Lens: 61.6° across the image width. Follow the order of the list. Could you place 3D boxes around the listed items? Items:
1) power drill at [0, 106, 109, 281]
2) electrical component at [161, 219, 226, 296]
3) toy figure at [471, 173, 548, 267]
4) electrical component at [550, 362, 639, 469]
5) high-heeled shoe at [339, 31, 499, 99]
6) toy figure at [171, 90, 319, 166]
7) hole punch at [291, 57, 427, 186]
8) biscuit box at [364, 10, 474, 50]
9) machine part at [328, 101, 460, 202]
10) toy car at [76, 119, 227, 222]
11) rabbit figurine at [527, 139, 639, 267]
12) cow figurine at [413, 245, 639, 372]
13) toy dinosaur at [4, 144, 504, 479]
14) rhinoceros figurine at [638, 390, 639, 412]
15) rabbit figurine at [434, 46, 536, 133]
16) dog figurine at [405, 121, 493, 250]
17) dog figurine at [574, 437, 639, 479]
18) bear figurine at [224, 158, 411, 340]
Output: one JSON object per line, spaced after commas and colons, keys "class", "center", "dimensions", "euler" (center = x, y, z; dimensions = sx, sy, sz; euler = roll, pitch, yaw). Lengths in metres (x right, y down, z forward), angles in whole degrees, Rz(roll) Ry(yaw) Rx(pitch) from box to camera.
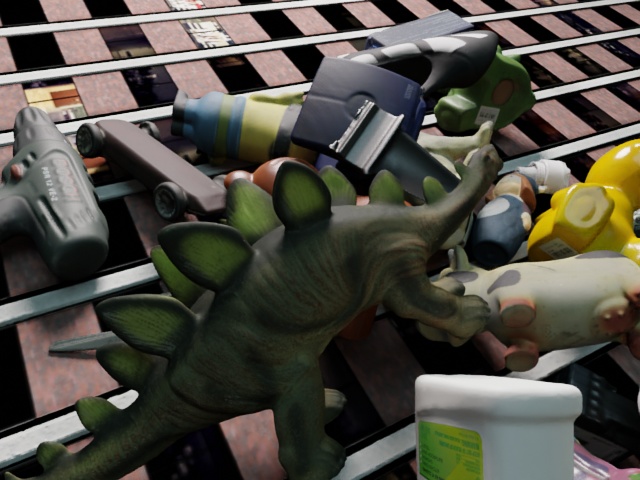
{"class": "power drill", "center": [-0.322, -0.034, 0.510], "dimensions": [0.207, 0.086, 0.232], "euler": [-22, 58, -37]}
{"class": "electrical component", "center": [-0.108, 0.021, 0.516], "dimensions": [0.102, 0.045, 0.078], "euler": [-7, 48, -17]}
{"class": "toy figure", "center": [0.218, -0.034, 0.618], "dimensions": [0.064, 0.057, 0.154], "euler": [13, 46, 26]}
{"class": "electrical component", "center": [0.205, 0.143, 0.448], "dimensions": [0.119, 0.074, 0.048], "euler": [23, 48, 13]}
{"class": "high-heeled shoe", "center": [0.109, -0.239, 0.713], "dimensions": [0.145, 0.086, 0.249], "euler": [-42, 41, -8]}
{"class": "toy figure", "center": [-0.085, -0.126, 0.634], "dimensions": [0.180, 0.082, 0.089], "euler": [7, 58, -11]}
{"class": "hole punch", "center": [0.042, -0.124, 0.565], "dimensions": [0.116, 0.092, 0.142], "euler": [11, 70, 31]}
{"class": "biscuit box", "center": [0.158, -0.313, 0.866], "dimensions": [0.203, 0.059, 0.063], "euler": [-28, 60, -32]}
{"class": "machine part", "center": [0.082, -0.070, 0.505], "dimensions": [0.139, 0.039, 0.084], "euler": [37, 65, -2]}
{"class": "toy car", "center": [-0.174, -0.073, 0.575], "dimensions": [0.202, 0.053, 0.089], "euler": [35, 27, 24]}
{"class": "rabbit figurine", "center": [0.301, -0.024, 0.563], "dimensions": [0.122, 0.162, 0.173], "euler": [32, 75, 11]}
{"class": "cow figurine", "center": [0.178, 0.051, 0.473], "dimensions": [0.195, 0.085, 0.127], "euler": [-9, 20, 14]}
{"class": "toy dinosaur", "center": [-0.044, 0.068, 0.392], "dimensions": [0.471, 0.105, 0.198], "euler": [-41, 97, -8]}
{"class": "rhinoceros figurine", "center": [0.279, 0.138, 0.384], "dimensions": [0.073, 0.190, 0.112], "euler": [2, 49, 46]}
{"class": "rabbit figurine", "center": [0.222, -0.239, 0.778], "dimensions": [0.159, 0.121, 0.170], "euler": [-8, 35, -23]}
{"class": "dog figurine", "center": [0.086, -0.072, 0.617], "dimensions": [0.191, 0.121, 0.172], "euler": [12, 39, 18]}
{"class": "dog figurine", "center": [0.185, 0.165, 0.324], "dimensions": [0.108, 0.219, 0.192], "euler": [-11, 52, -25]}
{"class": "bear figurine", "center": [0.000, -0.006, 0.530], "dimensions": [0.196, 0.131, 0.120], "euler": [19, 24, 36]}
